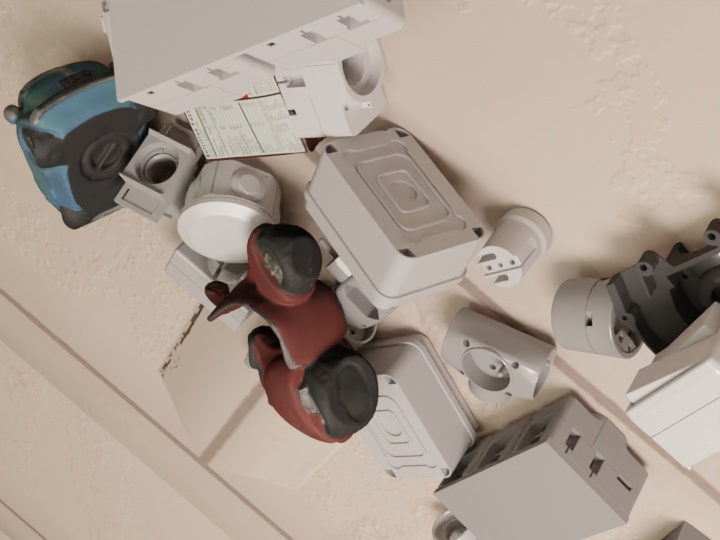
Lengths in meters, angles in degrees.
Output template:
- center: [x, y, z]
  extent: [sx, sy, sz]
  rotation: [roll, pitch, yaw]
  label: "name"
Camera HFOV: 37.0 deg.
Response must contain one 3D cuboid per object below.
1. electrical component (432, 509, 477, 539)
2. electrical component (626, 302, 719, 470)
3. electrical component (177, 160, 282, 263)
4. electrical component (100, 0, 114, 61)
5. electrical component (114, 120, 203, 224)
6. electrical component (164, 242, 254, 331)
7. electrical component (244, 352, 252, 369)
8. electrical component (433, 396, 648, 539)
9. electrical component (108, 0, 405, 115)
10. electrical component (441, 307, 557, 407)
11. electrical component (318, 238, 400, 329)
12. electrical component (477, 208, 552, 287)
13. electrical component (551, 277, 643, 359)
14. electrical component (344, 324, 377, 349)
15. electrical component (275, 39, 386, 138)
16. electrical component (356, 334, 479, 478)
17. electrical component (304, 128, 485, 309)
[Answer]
- center: [0.097, 0.251, 0.988]
  extent: [0.066, 0.048, 0.055]
  rotation: [-8, 128, 42]
  label: "electrical component"
- center: [0.213, 0.064, 0.645]
  extent: [0.061, 0.061, 0.096]
  rotation: [42, 140, 1]
  label: "electrical component"
- center: [-0.102, -0.045, 0.859]
  extent: [0.080, 0.051, 0.080]
  rotation: [4, 145, 3]
  label: "electrical component"
- center: [-0.152, -0.185, 0.781]
  extent: [0.064, 0.081, 0.042]
  rotation: [38, 145, 39]
  label: "electrical component"
- center: [-0.157, -0.075, 0.878]
  extent: [0.042, 0.081, 0.063]
  rotation: [27, 166, 18]
  label: "electrical component"
- center: [-0.114, -0.004, 0.926]
  extent: [0.083, 0.047, 0.075]
  rotation: [40, 140, 1]
  label: "electrical component"
- center: [-0.080, 0.074, 0.973]
  extent: [0.040, 0.040, 0.078]
  rotation: [50, 139, -10]
  label: "electrical component"
- center: [0.144, 0.170, 0.866]
  extent: [0.089, 0.061, 0.150]
  rotation: [45, 139, -5]
  label: "electrical component"
- center: [-0.068, -0.175, 0.673]
  extent: [0.186, 0.060, 0.105]
  rotation: [-14, 77, 31]
  label: "electrical component"
- center: [0.104, 0.076, 0.829]
  extent: [0.077, 0.044, 0.079]
  rotation: [24, 136, 19]
  label: "electrical component"
- center: [0.000, 0.000, 0.844]
  extent: [0.079, 0.043, 0.077]
  rotation: [46, 139, -5]
  label: "electrical component"
- center: [0.106, -0.015, 0.746]
  extent: [0.040, 0.046, 0.040]
  rotation: [21, 135, 23]
  label: "electrical component"
- center: [0.164, 0.031, 0.737]
  extent: [0.047, 0.055, 0.055]
  rotation: [2, 126, 41]
  label: "electrical component"
- center: [-0.037, 0.038, 0.906]
  extent: [0.079, 0.043, 0.077]
  rotation: [51, 139, -10]
  label: "electrical component"
- center: [-0.021, -0.140, 0.732]
  extent: [0.056, 0.050, 0.089]
  rotation: [3, 126, 36]
  label: "electrical component"
- center: [0.039, 0.114, 0.903]
  extent: [0.078, 0.057, 0.113]
  rotation: [-12, 117, 43]
  label: "electrical component"
- center: [0.021, -0.036, 0.743]
  extent: [0.113, 0.078, 0.057]
  rotation: [55, 143, 26]
  label: "electrical component"
